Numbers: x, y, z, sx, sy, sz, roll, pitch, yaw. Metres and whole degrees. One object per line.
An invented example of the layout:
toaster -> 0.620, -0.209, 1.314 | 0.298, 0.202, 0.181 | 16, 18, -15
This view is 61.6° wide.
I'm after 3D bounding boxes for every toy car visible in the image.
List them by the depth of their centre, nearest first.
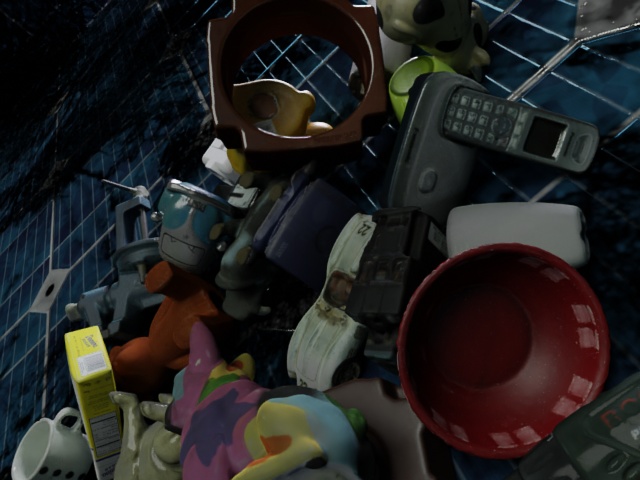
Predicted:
toy car -> 0.026, 0.069, 0.557 | 0.074, 0.056, 0.201 | 23, 87, 48
toy car -> -0.169, -0.007, 0.715 | 0.103, 0.109, 0.161 | -65, 2, -17

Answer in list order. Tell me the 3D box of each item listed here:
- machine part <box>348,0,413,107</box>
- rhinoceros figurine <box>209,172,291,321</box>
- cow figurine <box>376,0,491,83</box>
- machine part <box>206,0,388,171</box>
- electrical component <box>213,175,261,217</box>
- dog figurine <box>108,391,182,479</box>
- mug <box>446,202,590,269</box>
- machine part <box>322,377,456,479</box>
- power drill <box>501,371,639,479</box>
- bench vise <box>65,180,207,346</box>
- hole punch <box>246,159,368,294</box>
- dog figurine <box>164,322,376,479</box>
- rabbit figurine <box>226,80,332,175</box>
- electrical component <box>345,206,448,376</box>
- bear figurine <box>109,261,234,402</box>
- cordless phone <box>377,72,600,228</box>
machine part -> 0.092, -0.272, 0.750 | 0.079, 0.079, 0.243 | -11, 54, 37
rhinoceros figurine -> -0.075, 0.007, 0.663 | 0.073, 0.112, 0.190 | 25, 93, 32
cow figurine -> 0.138, -0.250, 0.618 | 0.086, 0.195, 0.127 | 9, 102, 40
machine part -> -0.027, -0.188, 0.638 | 0.202, 0.087, 0.201 | -6, 81, -2
electrical component -> -0.111, -0.054, 0.794 | 0.119, 0.047, 0.075 | 5, 64, 45
dog figurine -> -0.169, 0.272, 0.585 | 0.172, 0.121, 0.190 | -6, 71, 43
mug -> 0.174, 0.015, 0.465 | 0.107, 0.080, 0.109 | -12, 78, 31
machine part -> 0.034, 0.207, 0.463 | 0.179, 0.056, 0.179 | -24, 47, 28
power drill -> 0.226, 0.175, 0.304 | 0.232, 0.086, 0.207 | -44, 33, 4
bench vise -> -0.284, 0.032, 0.818 | 0.224, 0.128, 0.240 | -23, 65, 19
hole punch -> -0.001, -0.002, 0.611 | 0.092, 0.115, 0.142 | 31, 84, 41
dog figurine -> -0.060, 0.150, 0.473 | 0.191, 0.108, 0.219 | -41, 35, 13
rabbit figurine -> -0.070, -0.156, 0.766 | 0.162, 0.173, 0.122 | -29, 78, -15
electrical component -> 0.083, 0.052, 0.488 | 0.058, 0.114, 0.134 | -6, 55, 42
bear figurine -> -0.211, 0.132, 0.689 | 0.196, 0.131, 0.120 | -36, 68, 8
cordless phone -> 0.160, -0.071, 0.520 | 0.089, 0.184, 0.146 | -53, -22, -80
